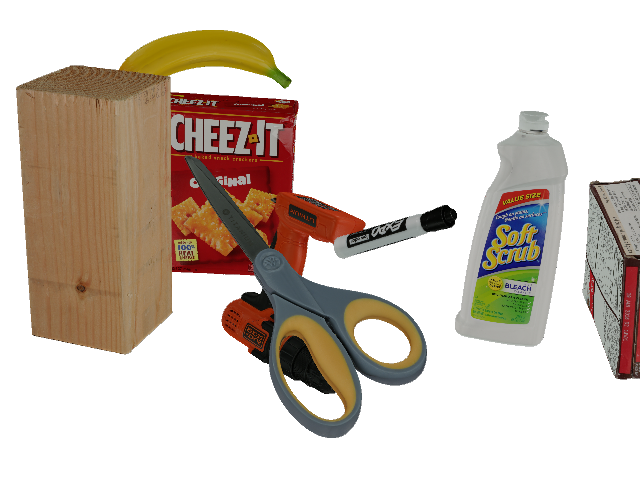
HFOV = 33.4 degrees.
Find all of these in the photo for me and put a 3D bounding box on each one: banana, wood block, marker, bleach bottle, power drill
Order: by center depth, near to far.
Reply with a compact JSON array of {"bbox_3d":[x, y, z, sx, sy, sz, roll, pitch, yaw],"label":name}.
[{"bbox_3d":[-0.177,-0.026,0.853,0.091,0.206,0.090,9,23,15],"label":"wood block"},{"bbox_3d":[0.061,-0.007,0.880,0.121,0.020,0.020,-17,-11,40],"label":"marker"},{"bbox_3d":[-0.124,-0.184,1.085,0.197,0.070,0.037,-8,-39,-31],"label":"banana"},{"bbox_3d":[-0.018,0.053,1.155,0.185,0.188,0.057,27,11,38],"label":"power drill"},{"bbox_3d":[0.209,-0.015,1.158,0.103,0.251,0.068,9,18,16],"label":"bleach bottle"}]

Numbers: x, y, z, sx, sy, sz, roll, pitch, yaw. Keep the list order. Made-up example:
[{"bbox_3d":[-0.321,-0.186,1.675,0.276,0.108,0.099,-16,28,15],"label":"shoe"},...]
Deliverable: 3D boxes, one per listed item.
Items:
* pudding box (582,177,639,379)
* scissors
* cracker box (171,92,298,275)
[{"bbox_3d":[0.200,0.022,0.691,0.039,0.090,0.113,-3,28,2],"label":"pudding box"},{"bbox_3d":[-0.007,0.018,0.608,0.096,0.202,0.016,-11,-34,-15],"label":"scissors"},{"bbox_3d":[-0.115,-0.065,1.303,0.164,0.214,0.072,3,22,-1],"label":"cracker box"}]
